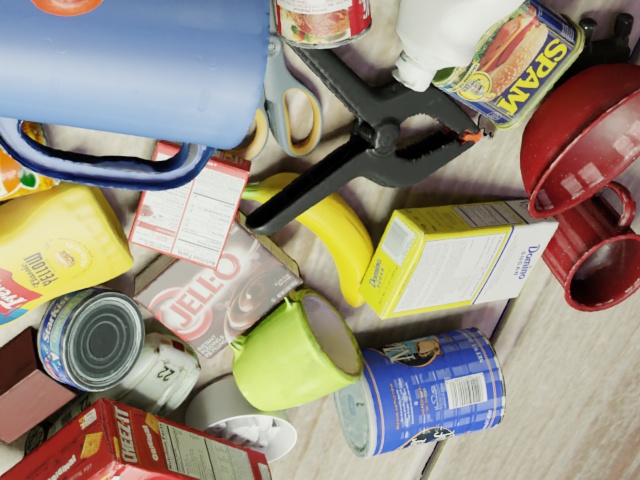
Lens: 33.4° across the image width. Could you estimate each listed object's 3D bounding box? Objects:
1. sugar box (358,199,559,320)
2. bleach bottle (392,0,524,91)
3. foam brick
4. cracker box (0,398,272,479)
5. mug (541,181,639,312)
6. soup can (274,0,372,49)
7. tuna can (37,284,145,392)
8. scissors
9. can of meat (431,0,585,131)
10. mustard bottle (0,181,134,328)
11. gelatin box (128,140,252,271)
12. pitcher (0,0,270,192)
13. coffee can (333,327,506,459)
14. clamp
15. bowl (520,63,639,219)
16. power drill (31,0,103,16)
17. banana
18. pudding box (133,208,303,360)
[{"bbox_3d":[0.125,0.014,0.949,0.175,0.048,0.093,-7,132,-41],"label":"sugar box"},{"bbox_3d":[0.129,-0.210,0.742,0.067,0.103,0.251,-1,131,-47],"label":"bleach bottle"},{"bbox_3d":[-0.252,0.123,0.895,0.078,0.053,0.051,-35,134,8],"label":"foam brick"},{"bbox_3d":[-0.164,0.235,0.944,0.164,0.072,0.213,-38,139,19],"label":"cracker box"},{"bbox_3d":[0.254,-0.003,0.991,0.093,0.081,0.117,0,129,-24],"label":"mug"},{"bbox_3d":[-0.002,-0.190,0.720,0.068,0.068,0.102,-15,127,-12],"label":"soup can"},{"bbox_3d":[-0.185,0.079,0.870,0.085,0.034,0.086,-15,111,-47],"label":"tuna can"},{"bbox_3d":[-0.053,-0.131,0.789,0.096,0.016,0.201,-27,134,-4],"label":"scissors"},{"bbox_3d":[0.141,-0.148,0.834,0.083,0.057,0.102,24,115,-35],"label":"can of meat"},{"bbox_3d":[-0.245,0.021,0.807,0.191,0.058,0.096,-25,136,-2],"label":"mustard bottle"},{"bbox_3d":[-0.100,-0.029,0.822,0.073,0.030,0.089,18,111,-8],"label":"gelatin box"},{"bbox_3d":[-0.163,-0.122,0.673,0.242,0.149,0.145,3,166,-21],"label":"pitcher"},{"bbox_3d":[0.094,0.147,1.035,0.140,0.103,0.103,-10,132,-17],"label":"coffee can"},{"bbox_3d":[0.036,-0.076,0.844,0.209,0.036,0.165,3,115,-36],"label":"clamp"},{"bbox_3d":[0.217,-0.091,0.867,0.162,0.055,0.162,-32,157,-15],"label":"bowl"},{"bbox_3d":[-0.199,-0.190,0.522,0.187,0.057,0.184,-8,130,-13],"label":"power drill"},{"bbox_3d":[0.007,-0.004,0.914,0.070,0.037,0.197,-11,141,33],"label":"banana"},{"bbox_3d":[-0.086,0.034,0.889,0.113,0.039,0.090,-41,117,11],"label":"pudding box"}]
